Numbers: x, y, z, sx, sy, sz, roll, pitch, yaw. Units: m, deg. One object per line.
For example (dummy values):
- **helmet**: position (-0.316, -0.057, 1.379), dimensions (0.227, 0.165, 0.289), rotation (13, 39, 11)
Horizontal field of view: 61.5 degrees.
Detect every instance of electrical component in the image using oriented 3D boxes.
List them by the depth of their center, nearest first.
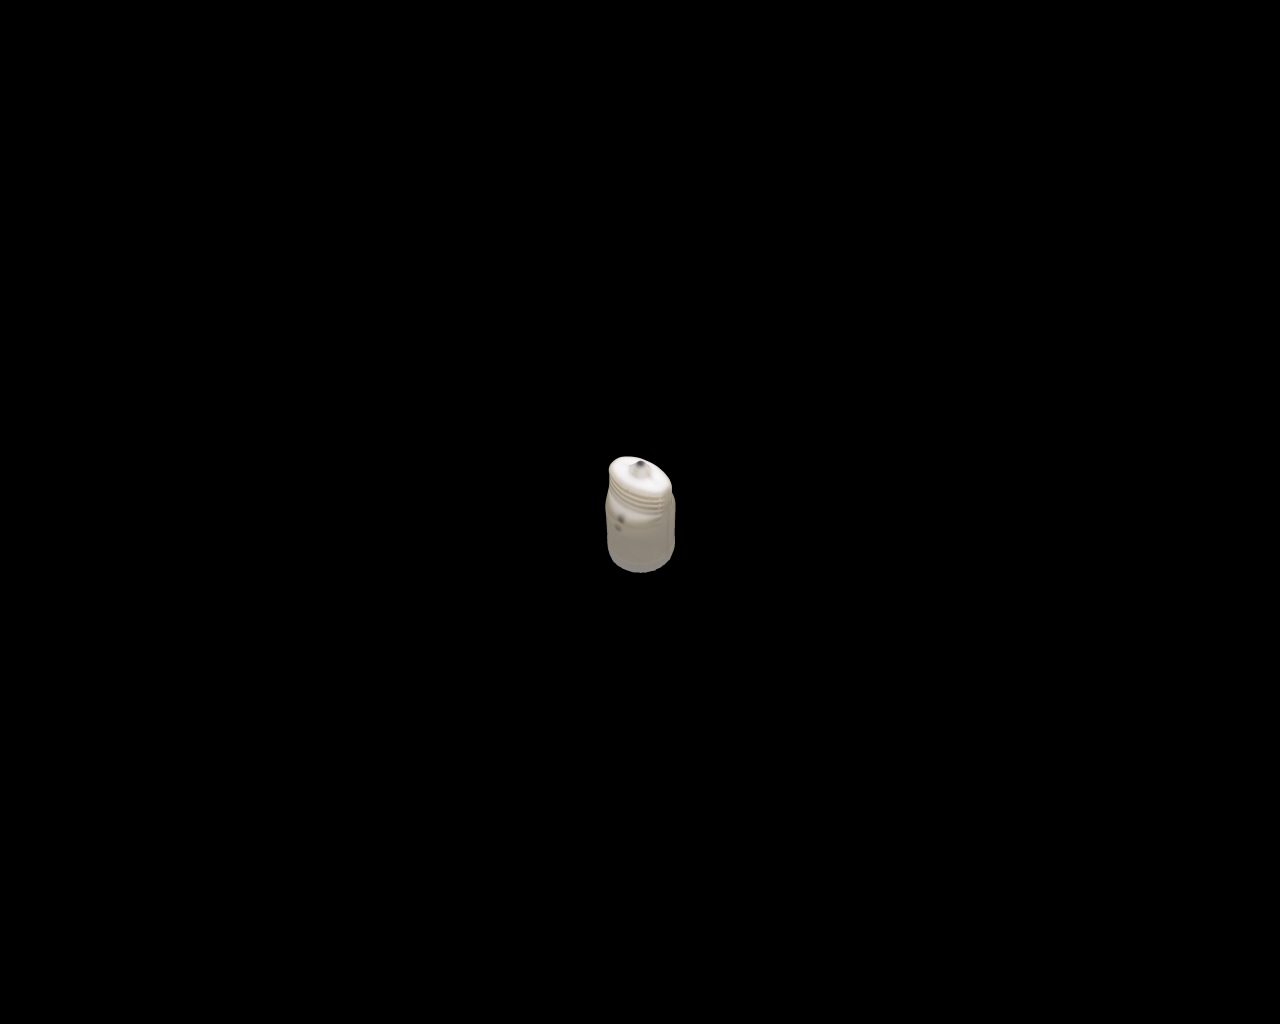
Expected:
- **electrical component**: position (0.001, -0.003, 0.650), dimensions (0.043, 0.043, 0.080), rotation (0, -42, 0)
